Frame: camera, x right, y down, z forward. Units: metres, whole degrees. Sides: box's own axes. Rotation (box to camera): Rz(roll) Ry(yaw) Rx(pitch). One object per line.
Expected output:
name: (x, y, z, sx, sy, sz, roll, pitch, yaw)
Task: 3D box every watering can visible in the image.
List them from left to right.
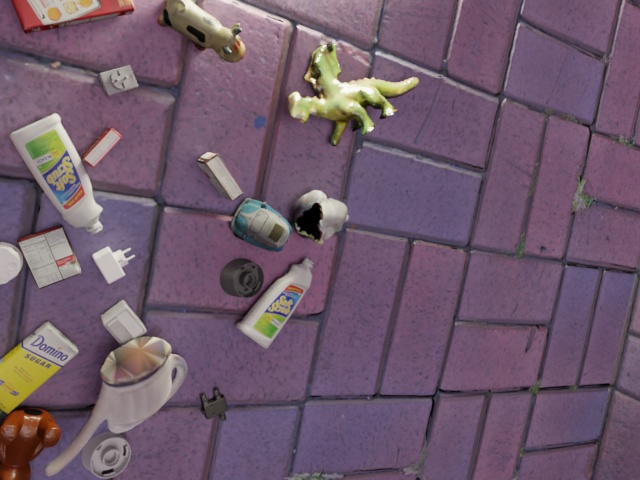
watering can: (-0.434, 0.346, 1.123, 0.352, 0.105, 0.219, -30, 138, -44)

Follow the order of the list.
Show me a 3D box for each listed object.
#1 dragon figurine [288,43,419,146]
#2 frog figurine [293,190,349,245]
dragon figurine: (0.075, -0.402, 1.338, 0.416, 0.122, 0.240, -44, 108, -26)
frog figurine: (0.004, -0.069, 1.363, 0.162, 0.122, 0.136, -39, 112, -57)
